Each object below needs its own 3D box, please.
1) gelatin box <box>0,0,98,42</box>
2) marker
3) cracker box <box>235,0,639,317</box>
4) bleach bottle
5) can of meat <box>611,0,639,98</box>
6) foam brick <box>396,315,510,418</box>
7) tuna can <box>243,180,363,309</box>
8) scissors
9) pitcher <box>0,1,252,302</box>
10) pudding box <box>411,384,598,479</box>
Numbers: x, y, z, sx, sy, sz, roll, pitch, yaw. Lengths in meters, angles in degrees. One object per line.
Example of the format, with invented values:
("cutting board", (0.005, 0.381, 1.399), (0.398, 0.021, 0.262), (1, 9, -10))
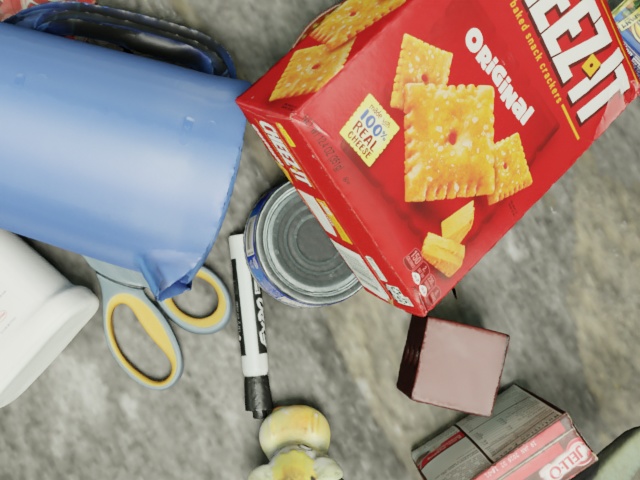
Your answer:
("gelatin box", (-0.198, -0.135, 0.705), (0.073, 0.030, 0.089), (29, 87, 0))
("marker", (-0.045, 0.057, 0.700), (0.020, 0.020, 0.121), (-5, 86, -1))
("cracker box", (0.080, -0.085, 0.630), (0.213, 0.072, 0.164), (-44, 124, -14))
("bleach bottle", (-0.264, -0.010, 0.677), (0.251, 0.068, 0.102), (43, 96, 5))
("can of meat", (0.236, -0.134, 0.693), (0.102, 0.057, 0.084), (-41, 84, -17))
("foam brick", (0.082, 0.078, 0.671), (0.051, 0.078, 0.053), (14, 86, -2))
("tuna can", (-0.005, 0.001, 0.687), (0.086, 0.034, 0.086), (2, 84, -15))
("scissors", (-0.130, 0.001, 0.703), (0.096, 0.016, 0.202), (-26, 88, 0))
("pitcher", (-0.167, -0.072, 0.637), (0.242, 0.149, 0.145), (16, 105, -10))
("pudding box", (0.107, 0.133, 0.649), (0.090, 0.113, 0.039), (-33, 95, -3))
